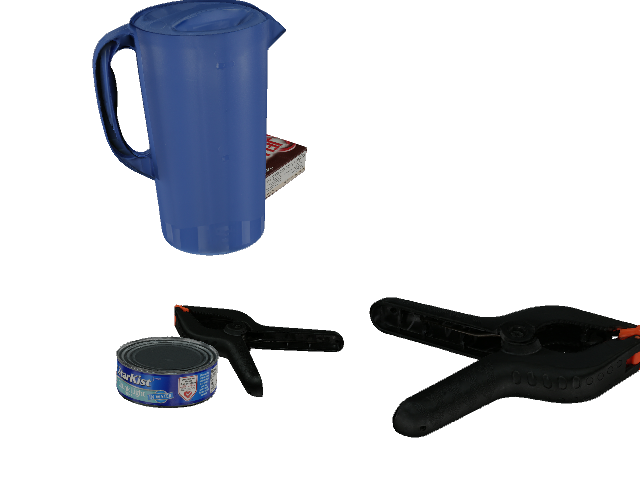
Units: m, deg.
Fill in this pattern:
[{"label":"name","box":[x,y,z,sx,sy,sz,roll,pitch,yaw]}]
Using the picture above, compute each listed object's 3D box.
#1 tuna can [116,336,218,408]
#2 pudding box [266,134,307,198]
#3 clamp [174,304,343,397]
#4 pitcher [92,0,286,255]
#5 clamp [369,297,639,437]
[{"label":"tuna can","box":[-0.130,0.111,0.902,0.086,0.034,0.086,4,14,-1]},{"label":"pudding box","box":[-0.082,-0.093,1.304,0.090,0.039,0.113,19,36,23]},{"label":"clamp","box":[-0.100,0.121,1.262,0.210,0.036,0.164,14,23,27]},{"label":"pitcher","box":[-0.124,-0.111,1.066,0.149,0.243,0.144,13,30,26]},{"label":"clamp","box":[0.114,0.076,0.647,0.171,0.039,0.120,-1,38,5]}]
